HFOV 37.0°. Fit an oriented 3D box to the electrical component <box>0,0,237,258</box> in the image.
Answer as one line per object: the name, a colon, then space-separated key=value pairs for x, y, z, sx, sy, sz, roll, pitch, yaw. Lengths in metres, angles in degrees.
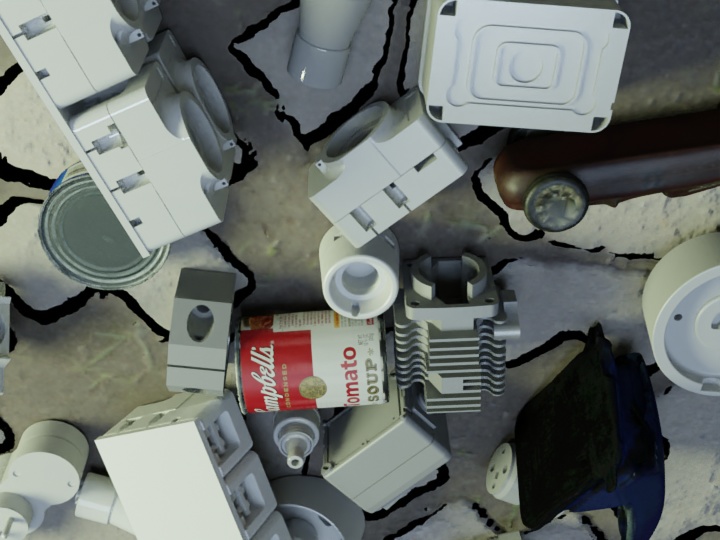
electrical component: x=-0.136 y=-0.117 z=0.614 sx=0.060 sy=0.105 sz=0.186 roll=-21 pitch=119 yaw=11

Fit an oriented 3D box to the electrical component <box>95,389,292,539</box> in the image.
electrical component: x=-0.114 y=0.169 z=0.785 sx=0.089 sy=0.062 sz=0.150 roll=-14 pitch=104 yaw=26

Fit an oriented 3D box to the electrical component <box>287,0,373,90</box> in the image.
electrical component: x=-0.021 y=-0.141 z=0.640 sx=0.044 sy=0.044 sz=0.065 roll=12 pitch=125 yaw=-9

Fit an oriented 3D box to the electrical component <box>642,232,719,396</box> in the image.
electrical component: x=0.246 y=0.025 z=0.734 sx=0.108 sy=0.060 sz=0.108 roll=-1 pitch=121 yaw=-1

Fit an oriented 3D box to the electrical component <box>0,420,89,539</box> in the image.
electrical component: x=-0.263 y=0.179 z=0.808 sx=0.138 sy=0.073 sz=0.052 roll=-40 pitch=114 yaw=20

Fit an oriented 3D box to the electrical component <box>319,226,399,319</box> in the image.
electrical component: x=0.000 y=0.000 z=0.721 sx=0.055 sy=0.047 sz=0.055 roll=-1 pitch=121 yaw=-1

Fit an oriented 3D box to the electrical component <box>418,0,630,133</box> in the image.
electrical component: x=0.095 y=-0.130 z=0.639 sx=0.113 sy=0.057 sz=0.078 roll=3 pitch=121 yaw=-3

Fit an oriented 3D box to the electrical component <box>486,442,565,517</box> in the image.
electrical component: x=0.130 y=0.160 z=0.822 sx=0.055 sy=0.045 sz=0.045 roll=21 pitch=118 yaw=-13

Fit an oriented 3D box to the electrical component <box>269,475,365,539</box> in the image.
electrical component: x=-0.049 y=0.211 z=0.852 sx=0.099 sy=0.064 sz=0.099 roll=3 pitch=111 yaw=7

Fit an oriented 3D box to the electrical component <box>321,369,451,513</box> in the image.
electrical component: x=0.026 y=0.123 z=0.788 sx=0.096 sy=0.061 sz=0.061 roll=-39 pitch=115 yaw=20

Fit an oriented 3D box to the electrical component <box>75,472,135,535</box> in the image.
electrical component: x=-0.186 y=0.180 z=0.830 sx=0.065 sy=0.044 sz=0.044 roll=16 pitch=119 yaw=-6

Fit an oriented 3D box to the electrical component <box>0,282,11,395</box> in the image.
electrical component: x=-0.266 y=0.049 z=0.730 sx=0.042 sy=0.081 sz=0.064 roll=8 pitch=152 yaw=-30

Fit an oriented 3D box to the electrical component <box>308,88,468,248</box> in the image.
electrical component: x=0.014 y=-0.067 z=0.679 sx=0.089 sy=0.050 sz=0.055 roll=-35 pitch=116 yaw=18

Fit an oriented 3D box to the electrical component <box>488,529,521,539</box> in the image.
electrical component: x=0.109 y=0.250 z=0.869 sx=0.057 sy=0.058 sz=0.078 roll=-15 pitch=121 yaw=4

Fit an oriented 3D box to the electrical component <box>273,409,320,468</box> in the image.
electrical component: x=-0.046 y=0.121 z=0.784 sx=0.035 sy=0.061 sz=0.035 roll=-1 pitch=119 yaw=-2
